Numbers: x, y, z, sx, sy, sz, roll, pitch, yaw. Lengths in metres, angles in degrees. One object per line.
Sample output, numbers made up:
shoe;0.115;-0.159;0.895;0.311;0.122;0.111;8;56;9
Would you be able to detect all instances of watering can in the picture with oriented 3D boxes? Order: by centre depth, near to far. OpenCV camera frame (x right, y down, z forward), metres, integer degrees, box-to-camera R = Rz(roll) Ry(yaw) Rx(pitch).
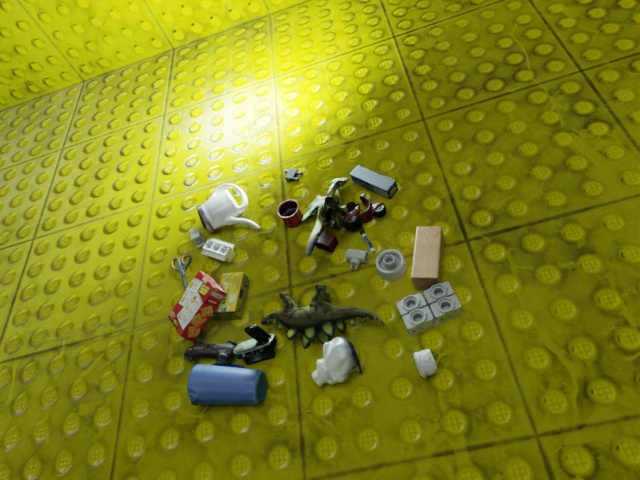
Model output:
watering can;-0.399;-0.111;2.197;0.225;0.102;0.354;-32;50;-3

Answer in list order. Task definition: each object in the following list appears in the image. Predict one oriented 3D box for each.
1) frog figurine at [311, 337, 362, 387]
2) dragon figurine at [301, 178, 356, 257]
frog figurine;0.043;0.390;1.640;0.160;0.120;0.139;-21;69;-9
dragon figurine;0.006;-0.101;2.015;0.416;0.121;0.241;-55;19;-20
